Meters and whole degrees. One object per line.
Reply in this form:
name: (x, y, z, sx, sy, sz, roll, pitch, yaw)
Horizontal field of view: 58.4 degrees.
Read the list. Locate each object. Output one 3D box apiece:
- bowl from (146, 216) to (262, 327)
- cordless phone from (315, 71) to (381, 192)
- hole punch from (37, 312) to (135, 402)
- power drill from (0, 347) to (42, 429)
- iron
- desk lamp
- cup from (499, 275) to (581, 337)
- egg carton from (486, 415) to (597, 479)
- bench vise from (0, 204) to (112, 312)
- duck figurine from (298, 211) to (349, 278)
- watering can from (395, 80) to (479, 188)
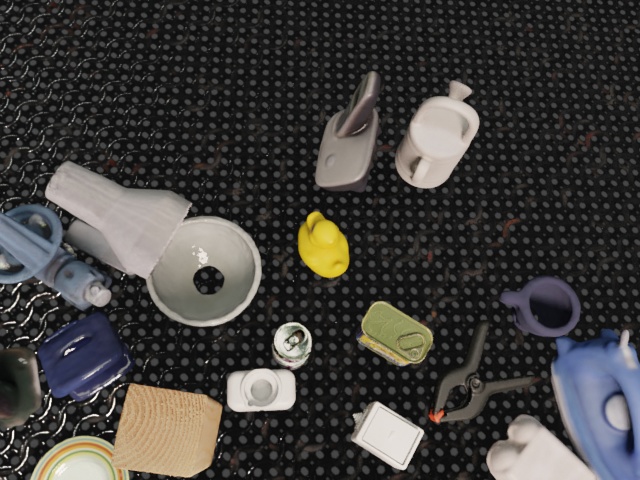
bowl: (-0.170, 0.053, 0.856, 0.167, 0.074, 0.167, 2, 71, -5)
cordless phone: (0.051, -0.165, 0.893, 0.094, 0.185, 0.147, 10, 71, -2)
hole punch: (-0.331, 0.159, 0.795, 0.109, 0.091, 0.101, -33, 77, -15)
power drill: (-0.430, 0.168, 0.720, 0.076, 0.208, 0.229, -15, 73, -10)
iron: (0.430, 0.252, 0.813, 0.119, 0.141, 0.258, -8, 72, -8)
desk lamp: (-0.278, -0.022, 0.797, 0.203, 0.213, 0.118, 25, 71, 3)
cup: (0.320, 0.106, 0.876, 0.118, 0.095, 0.092, 12, 71, -1)
egg carton: (0.314, 0.332, 0.813, 0.150, 0.069, 0.107, 42, 73, 9)
bench vise: (-0.376, 0.008, 0.773, 0.207, 0.219, 0.121, 15, 71, 0)
duck figurine: (0.008, 0.003, 0.884, 0.077, 0.086, 0.104, -25, 76, -13)
watering can: (0.187, -0.172, 0.904, 0.101, 0.194, 0.173, 5, 71, -4)
